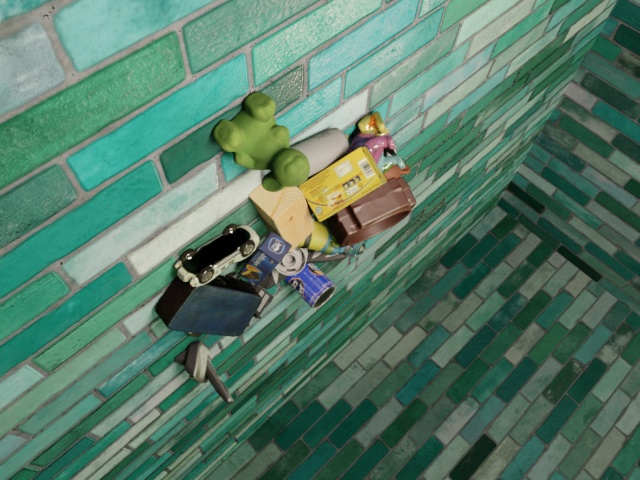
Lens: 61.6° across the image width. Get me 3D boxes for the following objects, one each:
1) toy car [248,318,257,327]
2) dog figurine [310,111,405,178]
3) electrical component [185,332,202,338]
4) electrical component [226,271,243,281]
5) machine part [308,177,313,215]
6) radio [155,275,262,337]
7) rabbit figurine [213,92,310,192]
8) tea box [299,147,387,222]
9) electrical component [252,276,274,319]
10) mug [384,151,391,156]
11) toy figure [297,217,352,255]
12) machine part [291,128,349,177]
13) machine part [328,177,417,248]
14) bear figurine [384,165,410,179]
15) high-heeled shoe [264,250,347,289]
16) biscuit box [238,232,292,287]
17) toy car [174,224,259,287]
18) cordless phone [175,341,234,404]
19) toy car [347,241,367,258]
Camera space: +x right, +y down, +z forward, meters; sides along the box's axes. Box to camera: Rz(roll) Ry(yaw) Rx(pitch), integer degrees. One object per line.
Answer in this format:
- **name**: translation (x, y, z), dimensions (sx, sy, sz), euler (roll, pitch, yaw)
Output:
- **toy car**: translation (-0.234, 0.230, 1.575), dimensions (0.089, 0.053, 0.202), euler (-46, 160, -12)
- **dog figurine**: translation (0.080, -0.195, 1.304), dimensions (0.219, 0.192, 0.108), euler (-25, 142, 7)
- **electrical component**: translation (-0.310, 0.229, 1.420), dimensions (0.078, 0.045, 0.102), euler (-46, 161, -8)
- **electrical component**: translation (-0.241, 0.152, 1.398), dimensions (0.115, 0.058, 0.134), euler (-39, 159, -14)
- **machine part**: translation (-0.019, -0.122, 1.345), dimensions (0.084, 0.039, 0.138), euler (-34, 148, -45)
- **radio**: translation (-0.251, 0.148, 1.250), dimensions (0.229, 0.073, 0.131), euler (20, 107, -52)
- **rabbit figurine**: translation (-0.089, -0.146, 0.959), dimensions (0.121, 0.170, 0.159), euler (-42, 159, -13)
- **tea box**: translation (0.051, -0.124, 1.201), dimensions (0.170, 0.098, 0.068), euler (-29, -179, 20)
- **electrical component**: translation (-0.170, 0.151, 1.501), dimensions (0.119, 0.048, 0.074), euler (-56, 130, -18)
- **mug**: translation (0.150, -0.227, 1.441), dimensions (0.109, 0.081, 0.107), euler (-62, 166, 23)
- **toy figure**: translation (-0.001, -0.005, 1.434), dimensions (0.082, 0.180, 0.089), euler (-38, -144, 45)
- **machine part**: translation (-0.018, -0.184, 1.175), dimensions (0.243, 0.079, 0.079), euler (-32, 156, -35)
- **machine part**: translation (0.128, -0.064, 1.341), dimensions (0.201, 0.087, 0.201), euler (-24, 169, -12)
- **bear figurine**: translation (0.160, -0.174, 1.510), dimensions (0.196, 0.120, 0.131), euler (-51, 148, -15)
- **high-heeled shoe**: translation (-0.041, 0.082, 1.545), dimensions (0.248, 0.145, 0.086), euler (-51, 159, 5)
- **biscuit box**: translation (-0.136, 0.049, 1.298), dimensions (0.059, 0.063, 0.202), euler (-56, -174, -31)
- **toy car**: translation (-0.222, 0.031, 1.173), dimensions (0.202, 0.074, 0.056), euler (-35, 157, -32)
- **cordless phone**: translation (-0.312, 0.382, 1.507), dimensions (0.089, 0.184, 0.146), euler (-37, 159, -14)
- **toy car**: translation (0.103, -0.031, 1.698), dimensions (0.103, 0.109, 0.161), euler (24, 100, -52)
